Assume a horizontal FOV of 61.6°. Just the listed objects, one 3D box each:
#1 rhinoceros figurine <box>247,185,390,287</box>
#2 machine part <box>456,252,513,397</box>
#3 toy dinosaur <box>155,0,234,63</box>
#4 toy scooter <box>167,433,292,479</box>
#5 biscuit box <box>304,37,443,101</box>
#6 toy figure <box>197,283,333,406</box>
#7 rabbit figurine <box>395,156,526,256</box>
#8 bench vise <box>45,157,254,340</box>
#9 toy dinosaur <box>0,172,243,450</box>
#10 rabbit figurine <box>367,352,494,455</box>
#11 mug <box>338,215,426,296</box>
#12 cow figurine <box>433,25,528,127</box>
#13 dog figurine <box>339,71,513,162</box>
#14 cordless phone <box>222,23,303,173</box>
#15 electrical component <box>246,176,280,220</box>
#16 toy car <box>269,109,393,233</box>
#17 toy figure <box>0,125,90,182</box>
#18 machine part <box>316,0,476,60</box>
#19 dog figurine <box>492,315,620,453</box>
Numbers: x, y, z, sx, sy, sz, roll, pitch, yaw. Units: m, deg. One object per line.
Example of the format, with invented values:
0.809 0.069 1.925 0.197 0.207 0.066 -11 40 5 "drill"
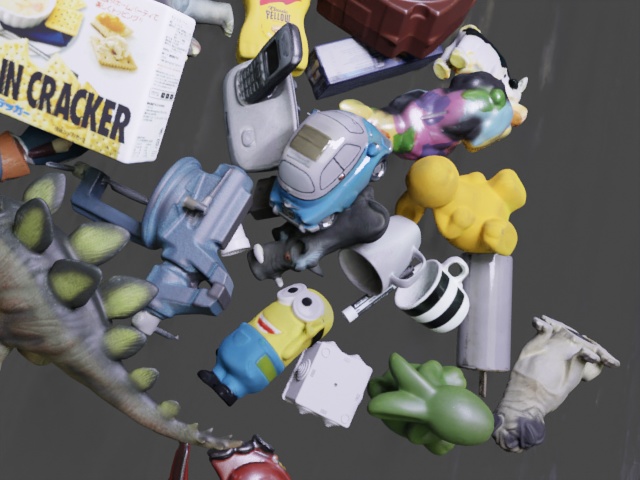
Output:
-0.001 -0.002 0.691 0.190 0.112 0.073 -21 131 9 "rhinoceros figurine"
0.242 0.105 0.790 0.079 0.079 0.243 7 80 -19 "machine part"
-0.215 -0.375 0.669 0.192 0.131 0.404 -12 82 -21 "toy dinosaur"
-0.124 0.279 0.639 0.184 0.075 0.135 -7 84 -16 "toy scooter"
0.079 -0.265 0.784 0.203 0.063 0.059 -21 90 -21 "biscuit box"
-0.063 0.128 0.672 0.082 0.089 0.180 43 72 13 "toy figure"
0.179 -0.063 0.744 0.173 0.163 0.122 29 78 -38 "rabbit figurine"
-0.197 -0.014 0.630 0.241 0.129 0.223 27 84 6 "bench vise"
-0.275 0.061 0.541 0.198 0.105 0.471 -38 97 20 "toy dinosaur"
0.145 0.204 0.692 0.159 0.170 0.121 30 74 -15 "rabbit figurine"
0.098 0.017 0.736 0.107 0.110 0.080 -41 134 -27 "mug"
0.269 -0.257 0.852 0.167 0.068 0.098 39 66 -12 "cow figurine"
0.130 -0.159 0.734 0.219 0.192 0.108 -15 95 -36 "dog figurine"
-0.053 -0.167 0.660 0.089 0.184 0.146 -5 85 -25 "cordless phone"
-0.065 -0.058 0.707 0.021 0.094 0.063 57 31 -45 "electrical component"
0.002 -0.094 0.625 0.109 0.102 0.161 37 79 27 "toy car"
-0.331 -0.105 0.616 0.154 0.064 0.057 -30 102 -22 "toy figure"
0.108 -0.361 0.750 0.201 0.087 0.201 37 59 12 "machine part"
0.339 0.224 0.816 0.172 0.121 0.190 15 107 -40 "dog figurine"
